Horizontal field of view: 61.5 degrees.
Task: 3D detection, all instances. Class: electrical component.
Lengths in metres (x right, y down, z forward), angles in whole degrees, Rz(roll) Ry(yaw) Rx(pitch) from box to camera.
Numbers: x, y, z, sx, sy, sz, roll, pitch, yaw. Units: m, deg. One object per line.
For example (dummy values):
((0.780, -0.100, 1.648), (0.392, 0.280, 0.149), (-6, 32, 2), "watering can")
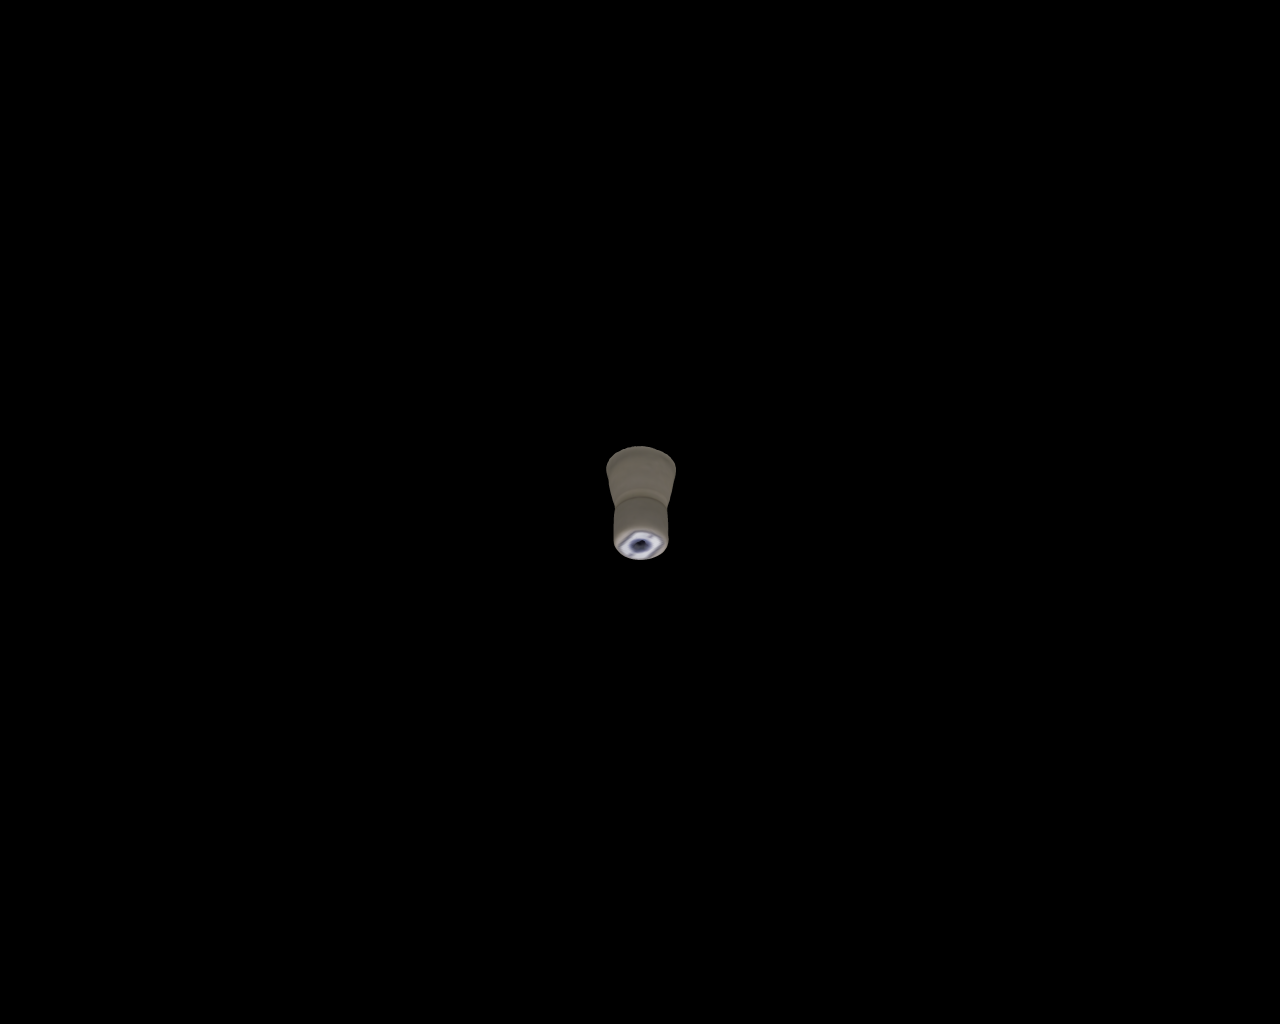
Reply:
((0.001, -0.003, 0.650), (0.044, 0.065, 0.044), (0, -41, 0), "electrical component")
